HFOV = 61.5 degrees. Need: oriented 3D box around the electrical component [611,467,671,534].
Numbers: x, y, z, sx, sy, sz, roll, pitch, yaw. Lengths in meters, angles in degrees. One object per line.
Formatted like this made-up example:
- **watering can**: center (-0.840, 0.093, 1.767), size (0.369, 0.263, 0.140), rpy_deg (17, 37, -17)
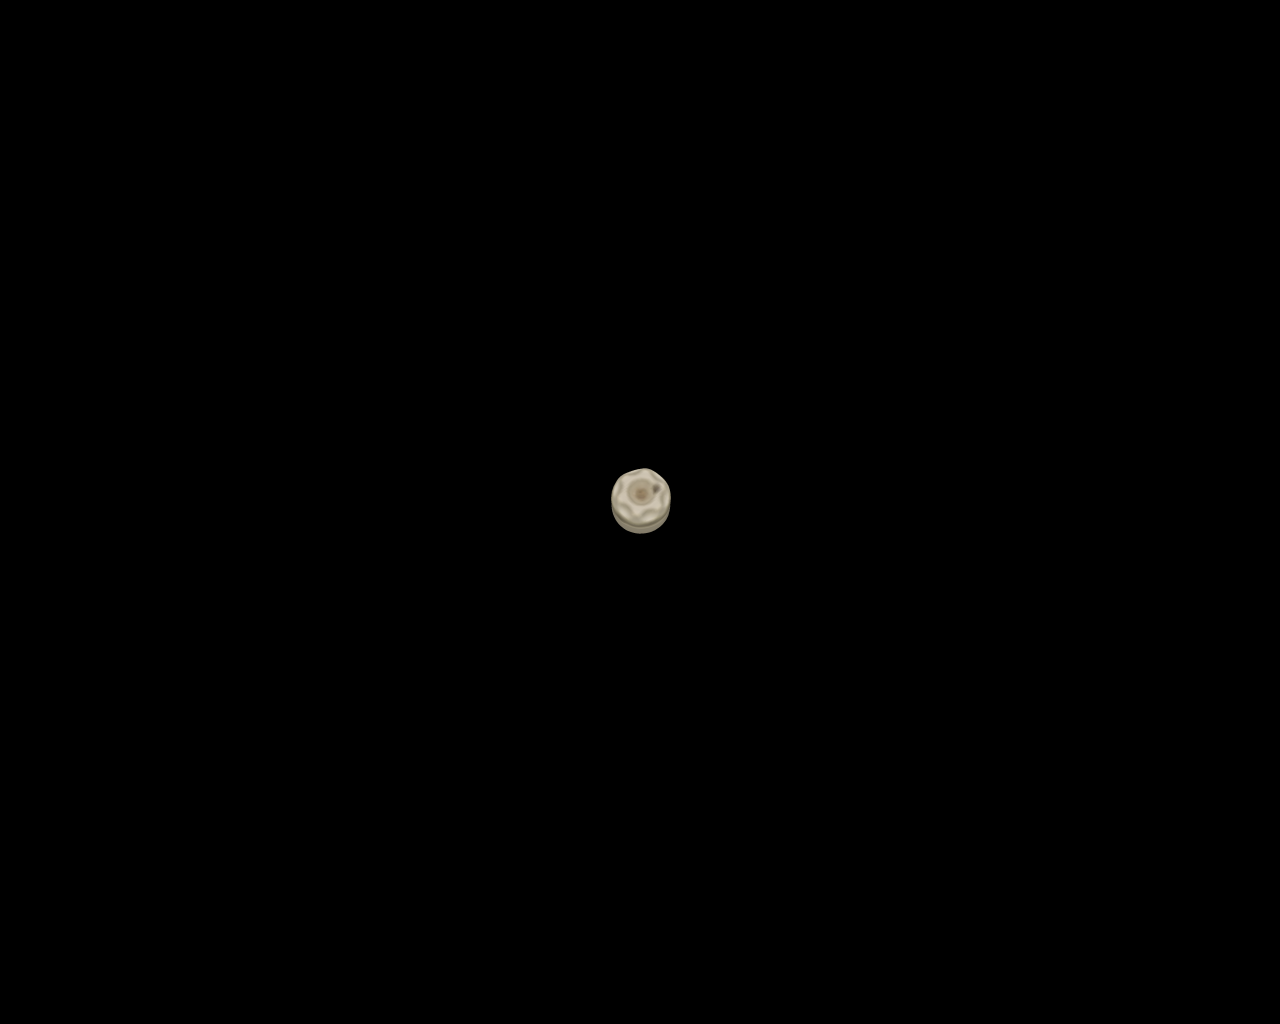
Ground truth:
- **electrical component**: center (0.001, -0.003, 0.650), size (0.035, 0.035, 0.061), rpy_deg (0, -18, 0)
